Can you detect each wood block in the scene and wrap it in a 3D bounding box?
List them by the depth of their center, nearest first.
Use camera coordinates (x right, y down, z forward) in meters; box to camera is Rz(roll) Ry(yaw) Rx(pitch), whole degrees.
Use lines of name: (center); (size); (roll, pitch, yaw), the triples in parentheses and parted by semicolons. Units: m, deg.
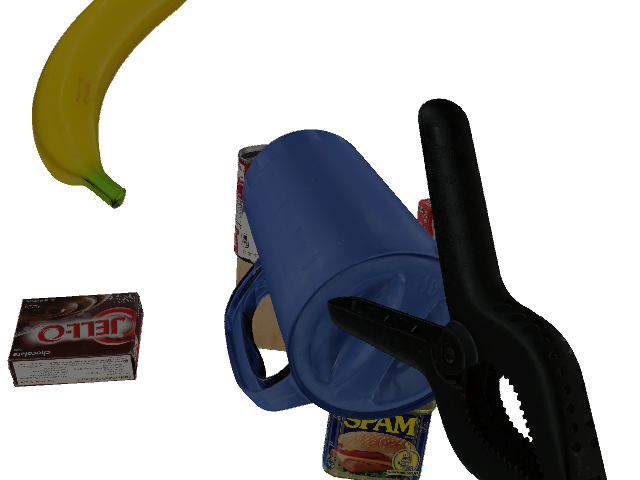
wood block: (-0.060, 0.030, 1.387); (0.090, 0.206, 0.090); (6, 23, 2)

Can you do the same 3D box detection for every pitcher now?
pitcher: (0.006, 0.016, 0.793); (0.149, 0.145, 0.243); (4, 27, -19)

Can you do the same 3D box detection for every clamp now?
clamp: (0.077, 0.043, 0.527); (0.036, 0.165, 0.210); (-8, 44, -30)

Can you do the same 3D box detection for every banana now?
banana: (-0.123, -0.101, 0.623); (0.069, 0.197, 0.037); (16, -34, -7)

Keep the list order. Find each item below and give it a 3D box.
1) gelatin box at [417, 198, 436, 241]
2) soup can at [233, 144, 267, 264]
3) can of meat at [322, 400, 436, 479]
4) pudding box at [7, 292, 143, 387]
gelatin box: (0.144, 0.003, 1.256); (0.030, 0.089, 0.073); (-16, 33, -31)
soup can: (-0.048, -0.034, 1.025); (0.068, 0.102, 0.068); (4, 21, -2)
can of meat: (0.055, 0.185, 1.035); (0.102, 0.084, 0.057); (8, 16, -2)
pudding box: (-0.224, 0.091, 0.985); (0.113, 0.039, 0.090); (-5, 34, -2)
